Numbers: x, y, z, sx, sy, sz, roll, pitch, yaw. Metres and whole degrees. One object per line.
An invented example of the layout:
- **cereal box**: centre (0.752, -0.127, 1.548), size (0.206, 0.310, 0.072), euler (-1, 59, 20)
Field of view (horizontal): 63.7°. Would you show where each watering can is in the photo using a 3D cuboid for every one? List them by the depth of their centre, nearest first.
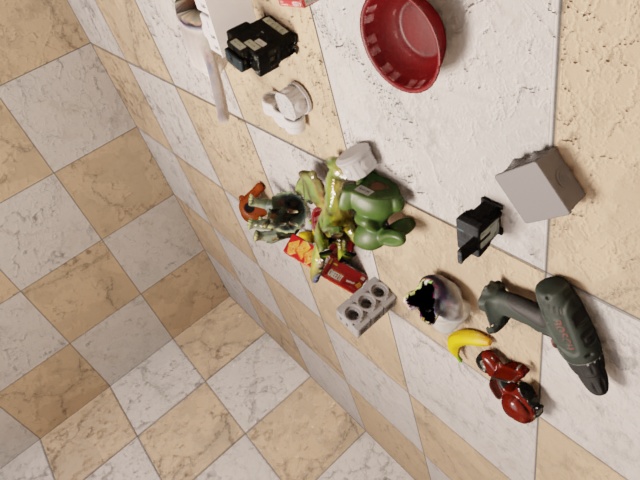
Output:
- **watering can**: centre (-0.273, -0.465, 1.259), size (0.219, 0.104, 0.355), euler (84, 168, -53)

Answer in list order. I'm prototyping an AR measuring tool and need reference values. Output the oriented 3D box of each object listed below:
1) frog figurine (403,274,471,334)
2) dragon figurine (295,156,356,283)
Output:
- **frog figurine**: centre (0.283, 0.149, 1.164), size (0.158, 0.123, 0.137), euler (23, 170, -36)
- **dragon figurine**: centre (0.004, -0.066, 1.302), size (0.402, 0.123, 0.246), euler (-51, 55, 53)
